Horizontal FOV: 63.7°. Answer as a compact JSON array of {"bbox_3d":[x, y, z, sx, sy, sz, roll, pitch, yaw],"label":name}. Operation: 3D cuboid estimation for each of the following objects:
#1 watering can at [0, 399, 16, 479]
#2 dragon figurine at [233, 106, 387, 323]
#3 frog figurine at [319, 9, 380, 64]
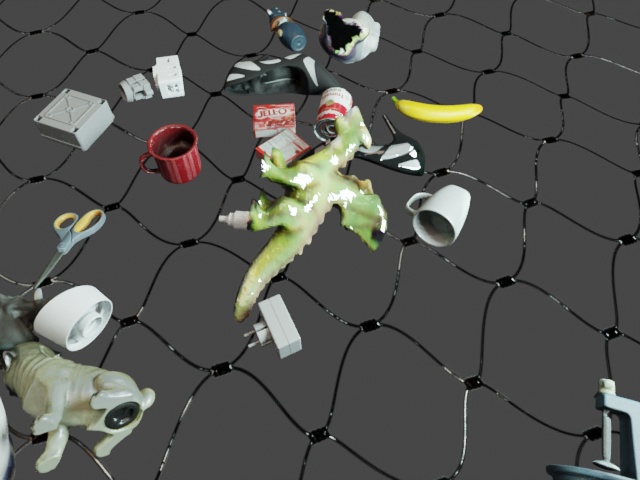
[{"bbox_3d":[-0.483,0.199,0.663,0.105,0.219,0.352,-22,53,-38],"label":"watering can"},{"bbox_3d":[0.003,-0.045,0.898,0.243,0.121,0.415,11,78,-5],"label":"dragon figurine"},{"bbox_3d":[0.076,-0.485,1.230,0.138,0.121,0.161,12,20,18],"label":"frog figurine"}]
